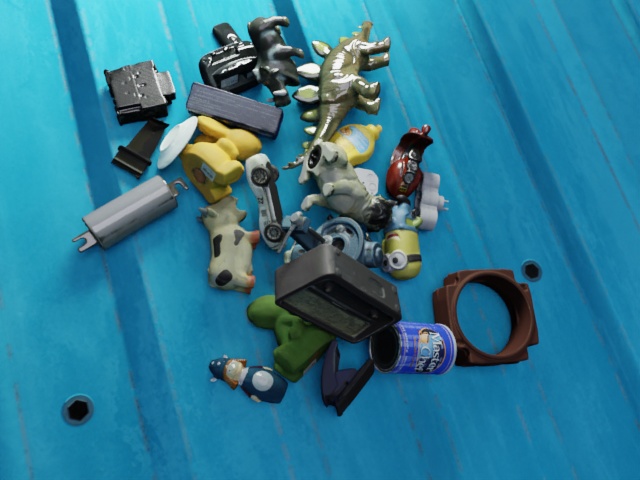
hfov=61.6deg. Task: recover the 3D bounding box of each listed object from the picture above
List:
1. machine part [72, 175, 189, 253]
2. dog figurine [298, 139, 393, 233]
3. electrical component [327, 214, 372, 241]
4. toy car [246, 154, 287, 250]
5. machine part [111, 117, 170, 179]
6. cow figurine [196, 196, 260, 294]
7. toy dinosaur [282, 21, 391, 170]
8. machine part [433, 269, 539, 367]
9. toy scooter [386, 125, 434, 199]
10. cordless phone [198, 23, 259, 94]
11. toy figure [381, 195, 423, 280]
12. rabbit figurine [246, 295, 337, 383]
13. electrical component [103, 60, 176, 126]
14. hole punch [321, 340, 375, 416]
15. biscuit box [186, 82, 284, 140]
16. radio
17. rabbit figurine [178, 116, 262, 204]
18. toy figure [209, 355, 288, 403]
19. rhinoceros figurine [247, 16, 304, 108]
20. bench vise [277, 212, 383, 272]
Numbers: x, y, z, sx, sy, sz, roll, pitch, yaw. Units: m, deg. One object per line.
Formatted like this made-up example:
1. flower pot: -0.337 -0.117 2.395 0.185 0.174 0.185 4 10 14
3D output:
1. machine part: -0.373 -0.056 1.061 0.243 0.079 0.079 -36 83 -19
2. dog figurine: 0.065 -0.113 1.121 0.190 0.121 0.172 15 72 -34
3. electrical component: 0.065 -0.018 1.151 0.045 0.078 0.102 -40 77 18
4. toy car: -0.105 -0.076 1.100 0.056 0.073 0.201 -10 100 14
5. machine part: -0.372 -0.199 1.128 0.084 0.039 0.139 29 71 3
6. cow figurine: -0.188 0.006 1.082 0.127 0.085 0.195 6 73 -16
7. toy dinosaur: 0.042 -0.340 1.212 0.199 0.105 0.471 10 61 12
8. machine part: 0.352 0.165 1.146 0.201 0.087 0.201 0 72 -12
9. toy scooter: 0.205 -0.184 1.197 0.075 0.135 0.184 19 71 -8
10. cordless phone: -0.220 -0.420 1.219 0.146 0.088 0.184 -28 70 -18
11. toy figure: 0.180 -0.003 1.164 0.089 0.082 0.180 10 67 -16
12. rabbit figurine: -0.062 0.162 1.043 0.170 0.121 0.159 41 76 18
13. electrical component: -0.382 -0.318 1.153 0.134 0.058 0.115 -18 80 -17
14. hole punch: 0.037 0.263 1.027 0.092 0.142 0.116 32 70 17
15. biscuit box: -0.182 -0.276 1.160 0.203 0.059 0.062 16 89 -7
16. radio: 0.038 0.102 0.973 0.229 0.131 0.073 32 38 -39
17. rabbit figurine: -0.205 -0.180 1.135 0.162 0.121 0.173 41 55 12
18. toy figure: -0.138 0.261 1.026 0.154 0.057 0.064 23 31 -3
19. rhinoceros figurine: -0.096 -0.379 1.142 0.112 0.073 0.190 -22 99 -25
20. bench vise: -0.005 0.007 1.032 0.224 0.240 0.129 11 73 36
